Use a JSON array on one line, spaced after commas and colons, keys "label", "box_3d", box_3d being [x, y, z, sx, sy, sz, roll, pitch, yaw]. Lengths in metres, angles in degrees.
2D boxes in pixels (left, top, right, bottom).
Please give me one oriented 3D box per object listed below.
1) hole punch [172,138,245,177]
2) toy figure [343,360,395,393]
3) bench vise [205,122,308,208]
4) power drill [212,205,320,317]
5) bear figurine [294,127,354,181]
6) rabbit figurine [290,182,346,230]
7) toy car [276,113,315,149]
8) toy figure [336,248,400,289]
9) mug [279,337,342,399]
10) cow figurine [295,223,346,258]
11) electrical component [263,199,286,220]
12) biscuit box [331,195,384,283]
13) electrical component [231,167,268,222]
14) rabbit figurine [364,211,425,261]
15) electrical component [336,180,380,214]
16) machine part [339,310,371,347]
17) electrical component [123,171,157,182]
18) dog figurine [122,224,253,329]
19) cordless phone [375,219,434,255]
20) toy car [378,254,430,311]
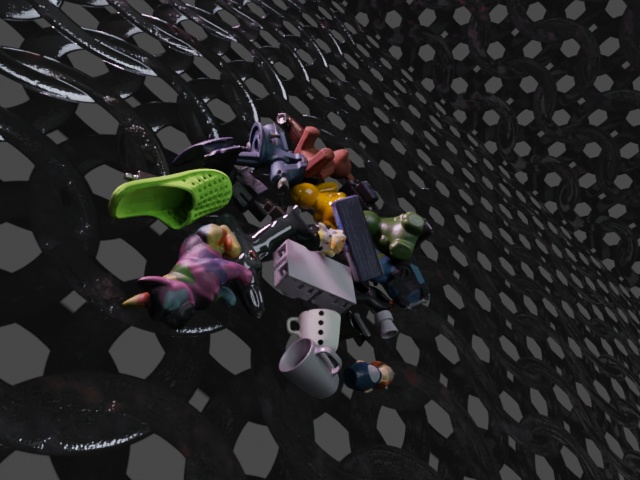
[{"label": "hole punch", "box_3d": [-0.247, -0.181, 1.182, 0.092, 0.115, 0.142, 45, 31, 12]}, {"label": "toy figure", "box_3d": [0.113, 0.289, 1.139, 0.154, 0.058, 0.064, 10, 86, -46]}, {"label": "bench vise", "box_3d": [-0.159, -0.200, 1.304, 0.240, 0.129, 0.224, 3, 60, -22]}, {"label": "power drill", "box_3d": [-0.105, 0.026, 1.095, 0.207, 0.086, 0.232, -28, 65, -18]}, {"label": "bear figurine", "box_3d": [0.027, -0.218, 1.443, 0.196, 0.132, 0.120, -5, 56, -41]}, {"label": "rabbit figurine", "box_3d": [0.008, -0.098, 1.387, 0.173, 0.121, 0.162, 27, 30, 2]}, {"label": "toy car", "box_3d": [-0.057, -0.290, 1.550, 0.202, 0.053, 0.089, 59, 17, 17]}, {"label": "toy figure", "box_3d": [0.117, 0.051, 1.355, 0.180, 0.082, 0.089, 35, -6, 15]}, {"label": "mug", "box_3d": [-0.004, 0.243, 1.013, 0.107, 0.109, 0.081, 50, 24, -22]}, {"label": "cow figurine", "box_3d": [-0.002, -0.006, 1.241, 0.098, 0.167, 0.068, 23, 81, -14]}, {"label": "electrical component", "box_3d": [-0.102, -0.049, 1.269, 0.102, 0.045, 0.078, 46, 4, -7]}, {"label": "biscuit box", "box_3d": [0.086, -0.003, 1.271, 0.063, 0.059, 0.202, -17, 89, -13]}, {"label": "electrical component", "box_3d": [-0.158, -0.100, 1.226, 0.119, 0.075, 0.048, 44, 33, 2]}, {"label": "rabbit figurine", "box_3d": [0.166, -0.031, 1.369, 0.170, 0.121, 0.159, 23, 2, 4]}, {"label": "electrical component", "box_3d": [0.095, -0.097, 1.461, 0.115, 0.134, 0.058, 53, 32, 13]}, {"label": "machine part", "box_3d": [0.060, 0.199, 1.191, 0.139, 0.039, 0.084, 2, 59, -50]}, {"label": "electrical component", "box_3d": [-0.342, -0.103, 1.065, 0.094, 0.021, 0.063, 16, 44, -40]}, {"label": "dog figurine", "box_3d": [-0.237, 0.060, 0.936, 0.219, 0.108, 0.191, -4, 59, -48]}, {"label": "cordless phone", "box_3d": [0.211, -0.020, 1.466, 0.089, 0.184, 0.146, -14, 66, -49]}, {"label": "toy car", "box_3d": [0.220, 0.117, 1.400, 0.162, 0.109, 0.102, 61, -4, 31]}]
